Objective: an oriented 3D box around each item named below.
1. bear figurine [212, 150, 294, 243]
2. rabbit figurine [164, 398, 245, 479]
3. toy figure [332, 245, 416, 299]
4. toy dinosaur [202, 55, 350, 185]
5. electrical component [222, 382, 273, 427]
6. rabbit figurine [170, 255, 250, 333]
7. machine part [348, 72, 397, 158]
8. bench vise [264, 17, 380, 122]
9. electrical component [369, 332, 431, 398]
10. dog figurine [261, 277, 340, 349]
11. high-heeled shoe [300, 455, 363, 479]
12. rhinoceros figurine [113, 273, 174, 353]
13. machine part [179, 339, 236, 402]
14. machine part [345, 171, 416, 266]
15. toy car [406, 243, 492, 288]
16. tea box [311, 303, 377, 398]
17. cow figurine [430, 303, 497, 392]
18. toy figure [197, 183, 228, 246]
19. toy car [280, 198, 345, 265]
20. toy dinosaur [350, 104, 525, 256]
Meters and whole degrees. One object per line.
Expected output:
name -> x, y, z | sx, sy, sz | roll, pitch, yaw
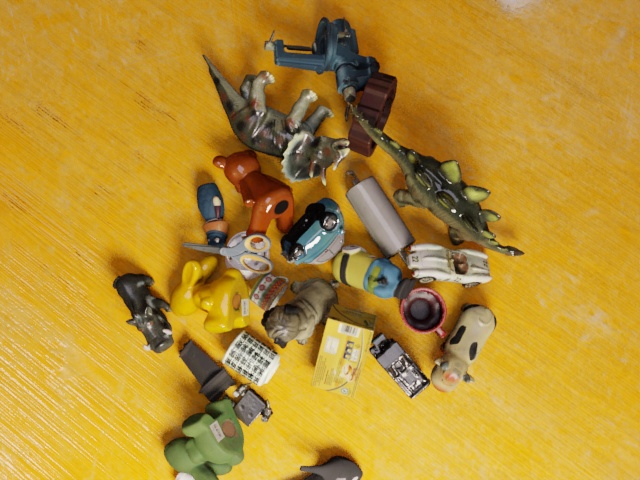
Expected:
bear figurine -> -0.146, -0.104, 1.166 | 0.120, 0.131, 0.196 | -22, 48, -39
rabbit figurine -> -0.238, 0.427, 1.107 | 0.170, 0.121, 0.159 | -33, 94, 24
toy figure -> 0.103, 0.071, 1.105 | 0.180, 0.082, 0.089 | 29, 73, 35
toy dinosaur -> -0.111, -0.252, 1.175 | 0.405, 0.131, 0.192 | 24, 84, 12
electrical component -> -0.148, 0.346, 1.132 | 0.078, 0.045, 0.102 | -43, 83, -4
rabbit figurine -> -0.246, 0.117, 1.132 | 0.173, 0.122, 0.162 | -4, 96, 25
machine part -> 0.110, -0.264, 1.133 | 0.056, 0.179, 0.179 | 22, 85, 8
bench vise -> 0.000, -0.391, 1.167 | 0.241, 0.129, 0.223 | 1, 75, -15
electrical component -> 0.157, 0.249, 1.092 | 0.058, 0.115, 0.134 | -41, 84, -4
dog figurine -> -0.029, 0.136, 1.079 | 0.121, 0.190, 0.172 | 34, 84, 6
high-heeled shoe -> -0.016, 0.548, 1.103 | 0.145, 0.086, 0.248 | 19, 104, -25
rhinoceros figurine -> -0.367, 0.150, 1.138 | 0.073, 0.112, 0.190 | -34, 74, -3
machine part -> -0.250, 0.277, 1.151 | 0.084, 0.039, 0.139 | -41, 84, 1
machine part -> 0.128, -0.048, 1.149 | 0.079, 0.079, 0.243 | -32, 81, -1
toy car -> 0.266, 0.051, 1.105 | 0.202, 0.056, 0.073 | 8, 63, -25
tea box -> 0.048, 0.225, 1.090 | 0.098, 0.068, 0.169 | 17, 114, 5
cow figurine -> 0.289, 0.219, 1.082 | 0.085, 0.127, 0.195 | 31, 83, 9
toy figure -> -0.233, -0.047, 1.178 | 0.058, 0.064, 0.154 | -11, 81, -13
toy car -> -0.002, -0.003, 1.139 | 0.102, 0.109, 0.161 | 42, 86, -27
toy dinosaur -> 0.231, -0.104, 1.068 | 0.471, 0.198, 0.105 | 35, 83, -6
